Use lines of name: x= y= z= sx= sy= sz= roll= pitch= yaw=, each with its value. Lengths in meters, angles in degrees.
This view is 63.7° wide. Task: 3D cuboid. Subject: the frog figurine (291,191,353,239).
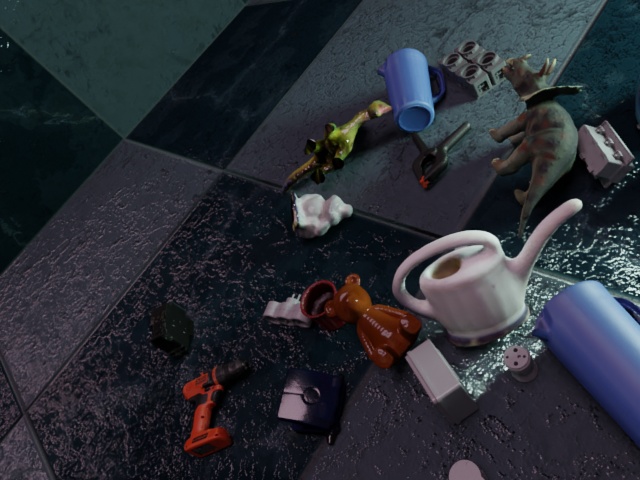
frog figurine: x=0.004 y=-0.069 z=1.372 sx=0.159 sy=0.120 sz=0.140 roll=-2 pitch=34 yaw=-8

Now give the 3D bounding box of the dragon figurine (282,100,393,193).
dragon figurine: x=0.051 y=-0.282 z=1.507 sx=0.405 sy=0.121 sz=0.247 roll=-29 pitch=12 yaw=47

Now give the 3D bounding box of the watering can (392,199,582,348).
watering can: x=0.304 y=0.069 z=0.903 sx=0.345 sy=0.221 sz=0.106 roll=-22 pitch=26 yaw=20
